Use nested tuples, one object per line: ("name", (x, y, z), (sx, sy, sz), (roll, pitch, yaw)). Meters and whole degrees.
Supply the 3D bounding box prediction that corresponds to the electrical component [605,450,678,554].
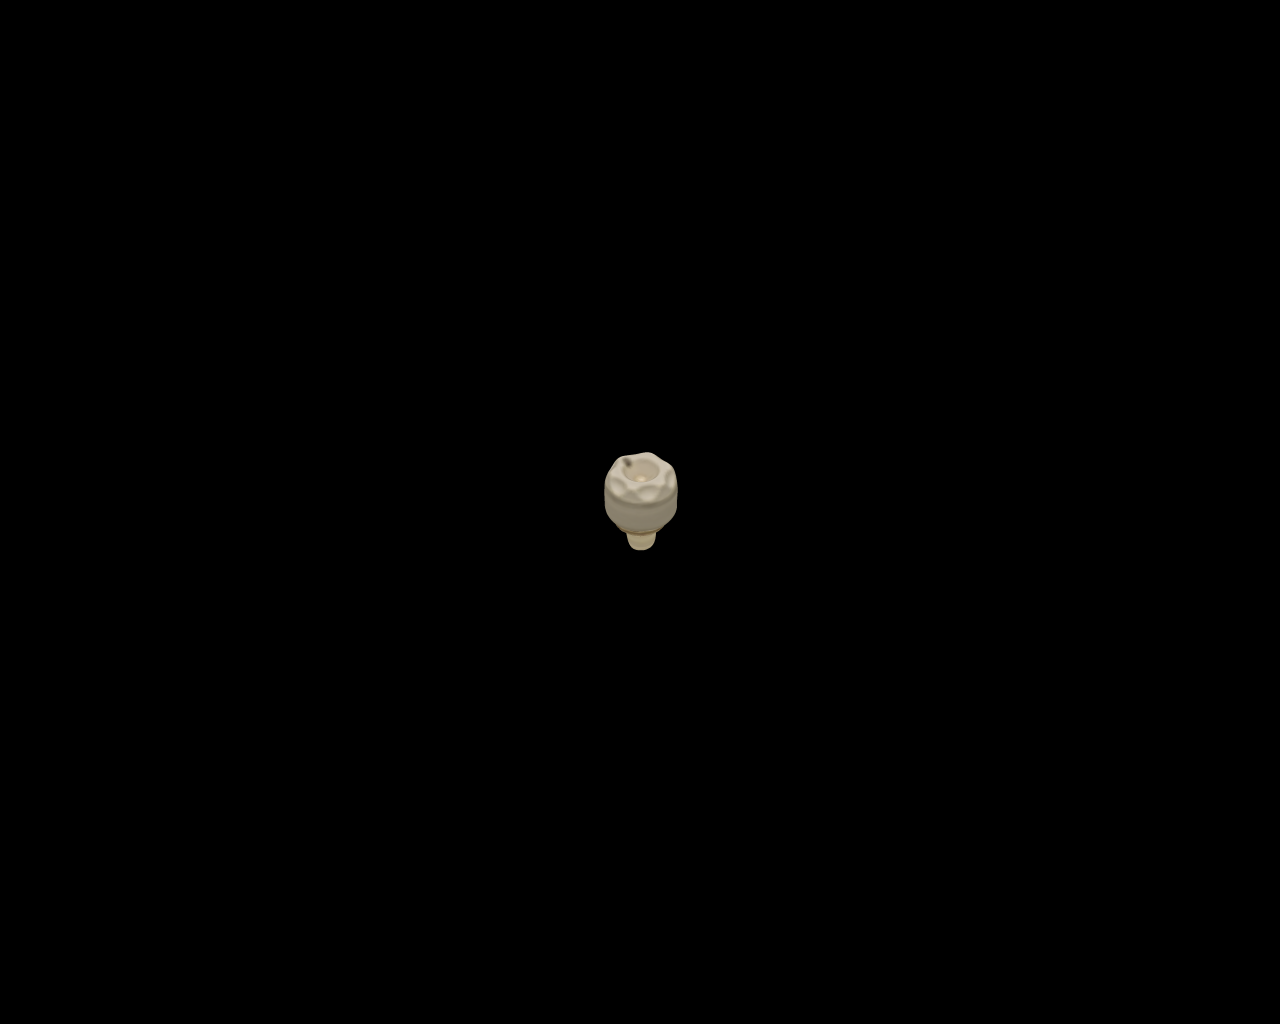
("electrical component", (0.001, -0.003, 0.650), (0.043, 0.062, 0.043), (0, 40, 0))
